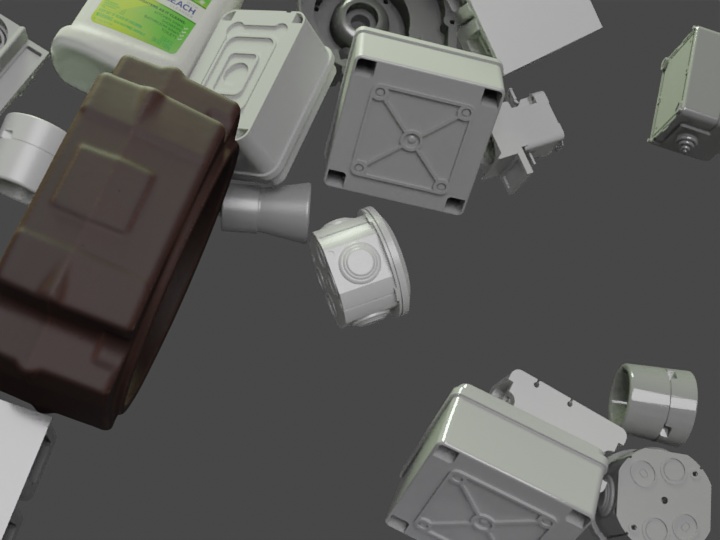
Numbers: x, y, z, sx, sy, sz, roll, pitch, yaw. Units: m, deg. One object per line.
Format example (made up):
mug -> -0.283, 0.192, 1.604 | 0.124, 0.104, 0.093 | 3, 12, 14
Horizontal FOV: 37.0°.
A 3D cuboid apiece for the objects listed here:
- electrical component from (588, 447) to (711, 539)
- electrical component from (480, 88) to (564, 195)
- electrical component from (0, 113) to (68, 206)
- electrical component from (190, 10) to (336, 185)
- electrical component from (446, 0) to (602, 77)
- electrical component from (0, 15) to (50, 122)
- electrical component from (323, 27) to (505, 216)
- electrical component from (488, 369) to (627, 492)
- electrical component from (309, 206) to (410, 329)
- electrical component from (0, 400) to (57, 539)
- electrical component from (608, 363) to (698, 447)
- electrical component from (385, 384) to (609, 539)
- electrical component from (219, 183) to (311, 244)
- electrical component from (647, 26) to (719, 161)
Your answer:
electrical component -> 0.201, 0.162, 0.747 | 0.080, 0.051, 0.080 | 3, 72, -9
electrical component -> 0.118, -0.105, 0.824 | 0.064, 0.042, 0.081 | -19, 77, -17
electrical component -> -0.228, -0.074, 0.744 | 0.055, 0.055, 0.047 | 21, 73, -3
electrical component -> -0.075, -0.122, 0.760 | 0.078, 0.057, 0.113 | 10, 66, 32
electrical component -> 0.107, -0.231, 0.829 | 0.089, 0.062, 0.150 | -27, 96, -11
electrical component -> -0.283, -0.119, 0.744 | 0.079, 0.063, 0.121 | 32, 70, 1
electrical component -> 0.037, -0.105, 0.770 | 0.109, 0.108, 0.056 | 12, 35, -6
electrical component -> 0.127, 0.116, 0.746 | 0.089, 0.055, 0.050 | 30, 69, 0
electrical component -> 0.000, 0.000, 0.749 | 0.051, 0.080, 0.080 | -19, 76, -11
electrical component -> -0.297, 0.116, 0.666 | 0.186, 0.060, 0.105 | 20, 70, -4
electrical component -> 0.208, 0.095, 0.769 | 0.047, 0.055, 0.055 | 11, 71, -3
electrical component -> 0.086, 0.142, 0.696 | 0.109, 0.108, 0.056 | 26, 45, 1
electrical component -> -0.069, -0.043, 0.770 | 0.065, 0.044, 0.044 | 4, 71, -4
electrical component -> 0.273, -0.131, 0.850 | 0.061, 0.061, 0.096 | 17, 70, -4
